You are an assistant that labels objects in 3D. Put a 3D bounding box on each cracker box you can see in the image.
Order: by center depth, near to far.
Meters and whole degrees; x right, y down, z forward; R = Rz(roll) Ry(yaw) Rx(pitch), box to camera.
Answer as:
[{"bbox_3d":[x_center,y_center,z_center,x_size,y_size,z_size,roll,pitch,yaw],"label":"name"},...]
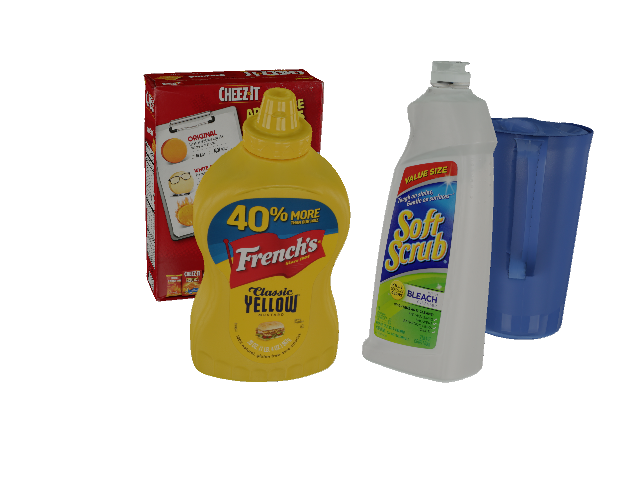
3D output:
[{"bbox_3d":[-0.087,-0.056,1.043,0.164,0.214,0.072,-5,22,-19],"label":"cracker box"}]

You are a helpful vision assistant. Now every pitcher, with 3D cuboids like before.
[{"bbox_3d":[0.227,-0.014,1.200,0.149,0.243,0.145,-7,17,-33],"label":"pitcher"}]

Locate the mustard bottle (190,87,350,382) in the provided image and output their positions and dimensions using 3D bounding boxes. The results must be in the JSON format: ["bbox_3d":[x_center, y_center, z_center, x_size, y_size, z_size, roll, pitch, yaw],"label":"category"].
[{"bbox_3d":[-0.031,-0.003,0.660,0.096,0.192,0.058,0,31,-8],"label":"mustard bottle"}]

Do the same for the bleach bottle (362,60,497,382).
[{"bbox_3d":[0.091,-0.018,0.864,0.103,0.251,0.067,13,15,41],"label":"bleach bottle"}]
